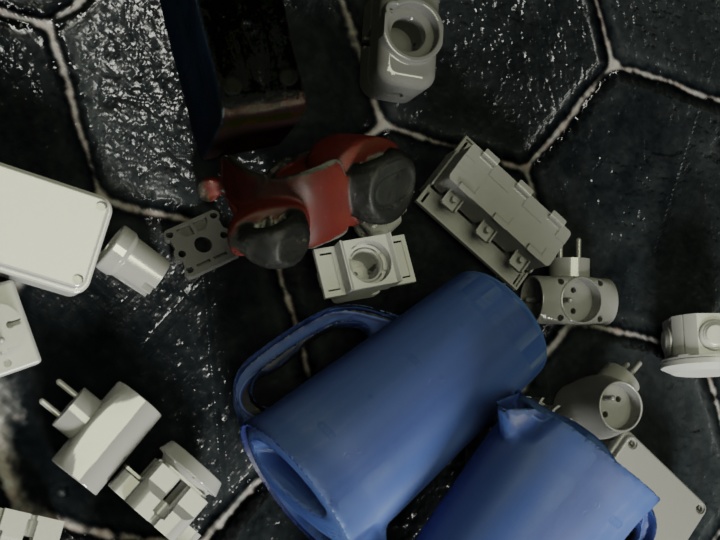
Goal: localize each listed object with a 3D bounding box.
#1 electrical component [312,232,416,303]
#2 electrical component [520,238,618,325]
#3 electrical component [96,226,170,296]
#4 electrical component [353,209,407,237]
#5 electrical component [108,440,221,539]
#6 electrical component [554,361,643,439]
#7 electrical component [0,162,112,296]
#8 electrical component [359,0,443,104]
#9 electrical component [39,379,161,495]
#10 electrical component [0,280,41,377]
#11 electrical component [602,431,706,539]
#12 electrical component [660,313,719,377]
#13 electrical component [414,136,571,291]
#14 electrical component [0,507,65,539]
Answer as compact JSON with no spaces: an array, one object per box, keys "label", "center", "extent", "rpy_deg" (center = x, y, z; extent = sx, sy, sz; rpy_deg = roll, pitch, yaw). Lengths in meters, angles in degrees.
[{"label":"electrical component","center":[0.000,0.000,0.894],"extent":[0.081,0.064,0.042],"rpy_deg":[-9,79,-20]},{"label":"electrical component","center":[0.189,0.010,0.970],"extent":[0.077,0.044,0.079],"rpy_deg":[2,87,-19]},{"label":"electrical component","center":[-0.178,-0.006,0.846],"extent":[0.046,0.040,0.040],"rpy_deg":[37,73,-17]},{"label":"electrical component","center":[0.023,-0.052,0.925],"extent":[0.061,0.035,0.035],"rpy_deg":[-44,99,-21]},{"label":"electrical component","center":[-0.145,0.169,0.826],"extent":[0.078,0.058,0.057],"rpy_deg":[44,74,-9]},{"label":"electrical component","center":[0.221,0.109,0.953],"extent":[0.079,0.077,0.043],"rpy_deg":[-44,99,-20]},{"label":"electrical component","center":[-0.253,-0.031,0.812],"extent":[0.113,0.057,0.078],"rpy_deg":[18,77,-17]},{"label":"electrical component","center":[0.036,-0.200,0.935],"extent":[0.054,0.059,0.095],"rpy_deg":[6,81,-19]},{"label":"electrical component","center":[-0.206,0.116,0.818],"extent":[0.079,0.043,0.077],"rpy_deg":[42,72,-10]},{"label":"electrical component","center":[-0.267,0.044,0.787],"extent":[0.047,0.077,0.065],"rpy_deg":[-20,90,-21]},{"label":"electrical component","center":[0.233,0.216,0.955],"extent":[0.109,0.056,0.108],"rpy_deg":[43,72,-10]},{"label":"electrical component","center":[0.318,0.070,0.992],"extent":[0.080,0.080,0.051],"rpy_deg":[5,76,-19]},{"label":"electrical component","center":[0.120,-0.052,0.945],"extent":[0.121,0.063,0.078],"rpy_deg":[41,72,-11]},{"label":"electrical component","center":[-0.249,0.208,0.791],"extent":[0.066,0.048,0.055],"rpy_deg":[18,70,-17]}]
